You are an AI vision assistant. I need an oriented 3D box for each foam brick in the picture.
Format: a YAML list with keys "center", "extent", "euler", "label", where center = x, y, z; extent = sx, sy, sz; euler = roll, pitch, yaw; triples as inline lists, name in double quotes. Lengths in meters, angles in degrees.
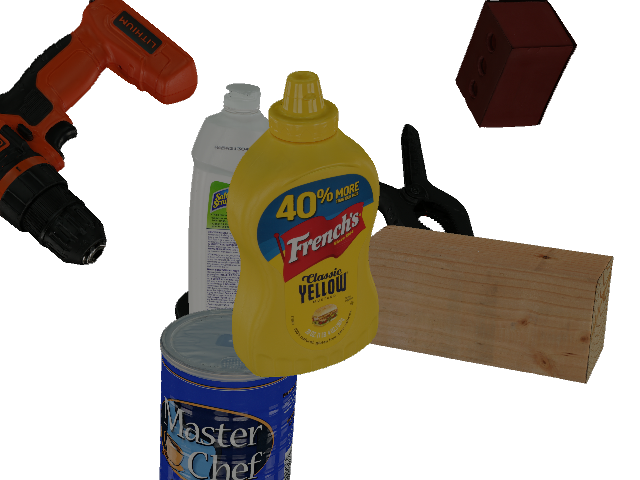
- center: [0.137, -0.125, 0.759]
  extent: [0.051, 0.053, 0.078]
  euler: [-7, -38, -19]
  label: "foam brick"

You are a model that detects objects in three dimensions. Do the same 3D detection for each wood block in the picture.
- center: [0.140, 0.050, 0.934]
  extent: [0.206, 0.090, 0.090]
  euler: [8, 17, 22]
  label: "wood block"

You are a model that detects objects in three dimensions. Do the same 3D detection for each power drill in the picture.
- center: [-0.182, -0.090, 0.803]
  extent: [0.187, 0.184, 0.057]
  euler: [-44, -12, -26]
  label: "power drill"

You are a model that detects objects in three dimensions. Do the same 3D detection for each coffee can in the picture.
- center: [-0.070, 0.136, 0.803]
  extent: [0.103, 0.140, 0.103]
  euler: [4, 22, -2]
  label: "coffee can"

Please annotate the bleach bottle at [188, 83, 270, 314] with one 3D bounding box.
- center: [-0.065, -0.013, 0.946]
  extent: [0.102, 0.251, 0.068]
  euler: [0, 22, -11]
  label: "bleach bottle"

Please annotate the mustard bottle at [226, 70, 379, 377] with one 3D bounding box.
- center: [-0.010, -0.011, 0.656]
  extent: [0.096, 0.192, 0.058]
  euler: [-14, 33, -23]
  label: "mustard bottle"

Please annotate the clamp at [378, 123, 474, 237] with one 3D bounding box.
- center: [0.087, -0.042, 1.159]
  extent: [0.164, 0.210, 0.036]
  euler: [-15, -37, -29]
  label: "clamp"

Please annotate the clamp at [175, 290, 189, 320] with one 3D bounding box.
- center: [-0.110, 0.063, 1.252]
  extent: [0.120, 0.039, 0.171]
  euler: [-4, 37, 16]
  label: "clamp"
